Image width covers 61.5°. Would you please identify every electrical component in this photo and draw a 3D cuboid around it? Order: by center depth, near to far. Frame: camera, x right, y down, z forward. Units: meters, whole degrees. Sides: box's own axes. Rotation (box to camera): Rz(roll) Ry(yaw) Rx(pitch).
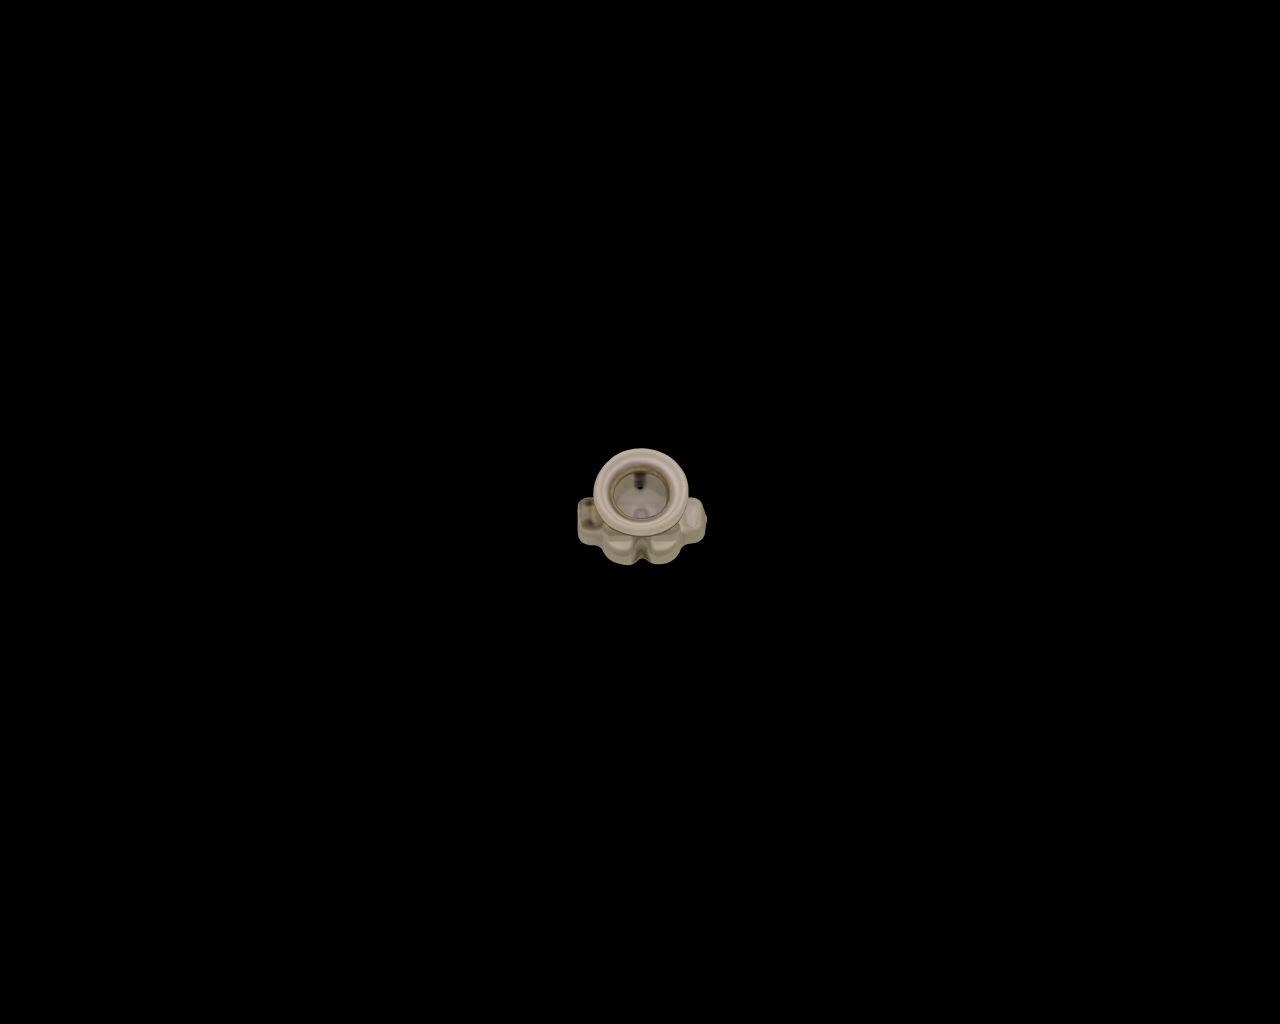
[{"bbox_3d":[0.001,-0.003,0.650,0.078,0.058,0.057,0,-25,0],"label":"electrical component"}]
